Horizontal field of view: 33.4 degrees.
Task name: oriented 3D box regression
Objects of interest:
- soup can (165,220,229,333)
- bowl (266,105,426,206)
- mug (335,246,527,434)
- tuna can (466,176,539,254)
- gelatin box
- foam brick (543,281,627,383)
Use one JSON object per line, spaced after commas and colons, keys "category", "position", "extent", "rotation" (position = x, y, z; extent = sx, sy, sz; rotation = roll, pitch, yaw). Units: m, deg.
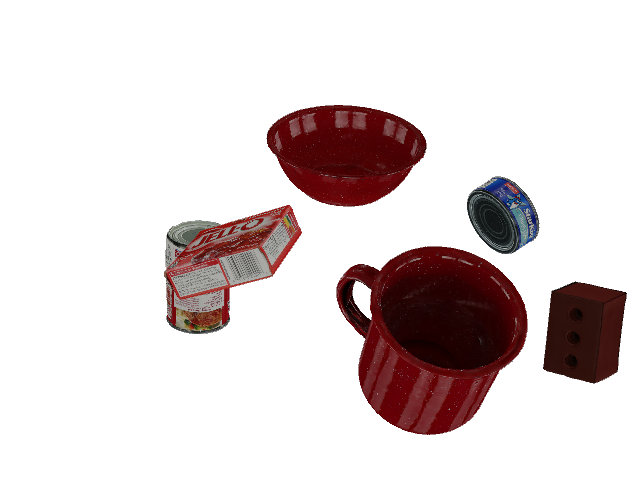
{"category": "soup can", "position": [-0.129, 0.038, 1.128], "extent": [0.068, 0.102, 0.068], "rotation": [3, 24, -1]}
{"category": "bowl", "position": [0.025, -0.080, 1.088], "extent": [0.162, 0.055, 0.162], "rotation": [2, 32, -2]}
{"category": "mug", "position": [0.058, 0.058, 0.648], "extent": [0.117, 0.082, 0.093], "rotation": [31, 53, 15]}
{"category": "tuna can", "position": [0.207, -0.028, 1.220], "extent": [0.033, 0.086, 0.086], "rotation": [-31, 13, -23]}
{"category": "gelatin box", "position": [-0.068, 0.009, 0.831], "extent": [0.089, 0.030, 0.073], "rotation": [-15, 21, 26]}
{"category": "foam brick", "position": [0.239, 0.082, 0.964], "extent": [0.053, 0.078, 0.051], "rotation": [13, 17, 37]}
